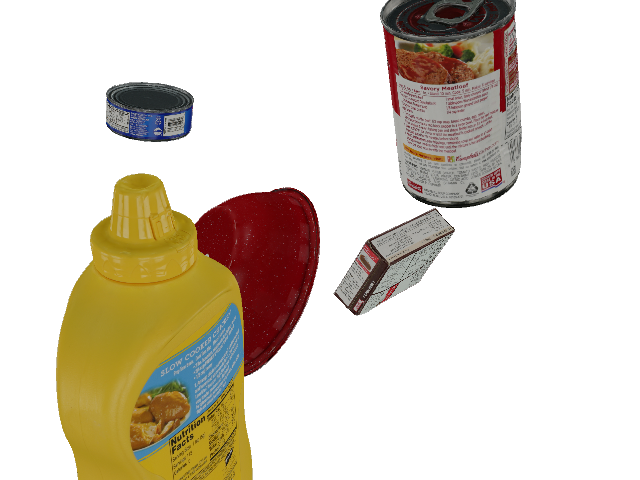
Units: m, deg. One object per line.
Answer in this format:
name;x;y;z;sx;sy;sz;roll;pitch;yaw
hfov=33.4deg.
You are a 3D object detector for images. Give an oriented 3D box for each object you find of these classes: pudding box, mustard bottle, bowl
pudding box;0.077;0.022;1.105;0.113;0.039;0.090;-27;-25;-42
mustard bottle;-0.068;0.062;0.447;0.058;0.192;0.096;16;33;26
bowl;-0.070;0.025;0.843;0.055;0.162;0.162;23;-12;-32

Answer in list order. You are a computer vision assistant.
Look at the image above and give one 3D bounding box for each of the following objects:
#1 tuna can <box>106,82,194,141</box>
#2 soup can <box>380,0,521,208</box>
tuna can;-0.169;-0.127;1.055;0.086;0.034;0.086;6;25;-3
soup can;0.071;-0.077;0.565;0.068;0.102;0.068;-7;36;5
